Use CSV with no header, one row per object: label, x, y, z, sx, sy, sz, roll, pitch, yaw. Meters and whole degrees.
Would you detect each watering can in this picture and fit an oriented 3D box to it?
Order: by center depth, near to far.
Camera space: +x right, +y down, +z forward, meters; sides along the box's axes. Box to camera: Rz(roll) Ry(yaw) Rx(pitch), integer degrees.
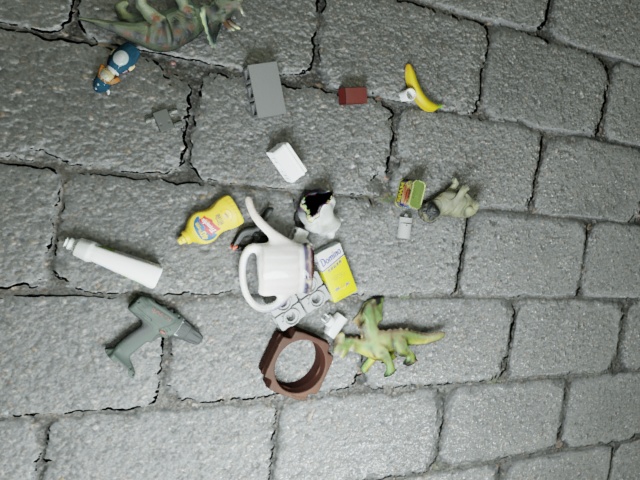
watering can,-0.125,0.043,1.513,0.224,0.104,0.346,-1,97,-13

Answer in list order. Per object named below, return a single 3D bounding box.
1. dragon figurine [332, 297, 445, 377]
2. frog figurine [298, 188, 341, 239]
dragon figurine,0.222,0.310,1.742,0.413,0.122,0.241,-24,97,-21
frog figurine,0.005,-0.081,1.614,0.139,0.123,0.156,-68,154,-18
